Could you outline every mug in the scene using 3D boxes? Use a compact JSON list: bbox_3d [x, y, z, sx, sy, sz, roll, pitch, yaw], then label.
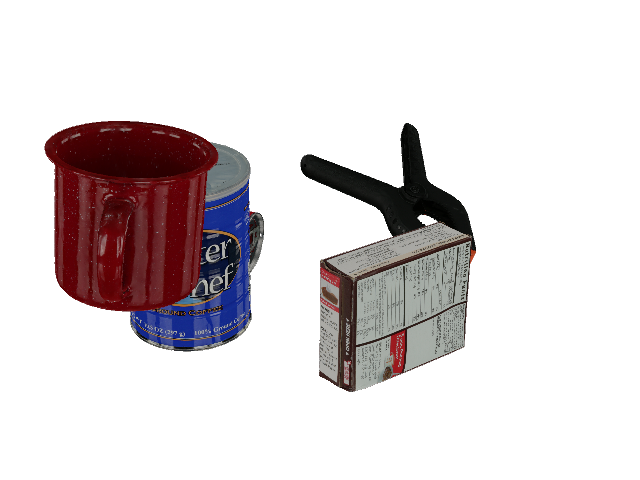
[{"bbox_3d":[-0.105,-0.008,0.583,0.093,0.081,0.117,4,24,-6],"label":"mug"}]

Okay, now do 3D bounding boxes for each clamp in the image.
[{"bbox_3d":[0.086,-0.044,1.161,0.164,0.210,0.036,-15,-37,-29],"label":"clamp"}]

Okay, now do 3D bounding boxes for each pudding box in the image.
[{"bbox_3d":[0.052,0.045,0.735,0.113,0.090,0.039,-18,29,-36],"label":"pudding box"}]

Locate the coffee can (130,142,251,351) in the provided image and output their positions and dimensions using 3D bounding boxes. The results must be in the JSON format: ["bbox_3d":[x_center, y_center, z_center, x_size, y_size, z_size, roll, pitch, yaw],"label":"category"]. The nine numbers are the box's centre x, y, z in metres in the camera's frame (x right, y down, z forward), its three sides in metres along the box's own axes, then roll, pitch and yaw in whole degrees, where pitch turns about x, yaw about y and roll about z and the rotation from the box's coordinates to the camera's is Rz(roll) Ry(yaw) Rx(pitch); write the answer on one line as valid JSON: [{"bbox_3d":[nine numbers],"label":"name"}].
[{"bbox_3d":[-0.107,0.003,0.864,0.103,0.140,0.103,1,29,-1],"label":"coffee can"}]

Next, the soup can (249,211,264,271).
[{"bbox_3d":[-0.120,-0.006,1.166,0.102,0.068,0.068,12,3,15],"label":"soup can"}]
